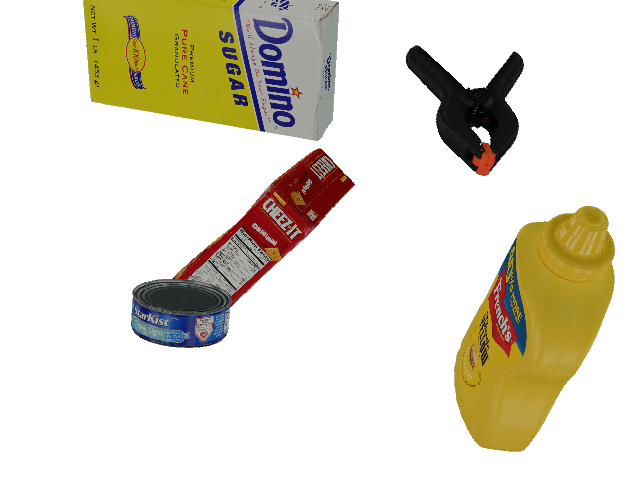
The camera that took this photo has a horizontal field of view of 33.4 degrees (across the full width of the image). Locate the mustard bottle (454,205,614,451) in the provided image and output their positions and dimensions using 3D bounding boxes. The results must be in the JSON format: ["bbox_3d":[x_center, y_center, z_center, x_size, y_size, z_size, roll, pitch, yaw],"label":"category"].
[{"bbox_3d":[0.132,0.045,0.650,0.058,0.096,0.192,8,-38,-5],"label":"mustard bottle"}]

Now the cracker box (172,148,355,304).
[{"bbox_3d":[-0.075,0.000,1.240,0.214,0.072,0.164,-42,3,27],"label":"cracker box"}]

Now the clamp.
[{"bbox_3d":[0.140,-0.135,1.043,0.120,0.039,0.171,5,45,4],"label":"clamp"}]

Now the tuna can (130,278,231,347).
[{"bbox_3d":[-0.121,0.063,0.925,0.086,0.034,0.086,6,16,-2],"label":"tuna can"}]

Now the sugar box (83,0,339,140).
[{"bbox_3d":[-0.078,-0.132,0.755,0.176,0.093,0.048,12,34,15],"label":"sugar box"}]
